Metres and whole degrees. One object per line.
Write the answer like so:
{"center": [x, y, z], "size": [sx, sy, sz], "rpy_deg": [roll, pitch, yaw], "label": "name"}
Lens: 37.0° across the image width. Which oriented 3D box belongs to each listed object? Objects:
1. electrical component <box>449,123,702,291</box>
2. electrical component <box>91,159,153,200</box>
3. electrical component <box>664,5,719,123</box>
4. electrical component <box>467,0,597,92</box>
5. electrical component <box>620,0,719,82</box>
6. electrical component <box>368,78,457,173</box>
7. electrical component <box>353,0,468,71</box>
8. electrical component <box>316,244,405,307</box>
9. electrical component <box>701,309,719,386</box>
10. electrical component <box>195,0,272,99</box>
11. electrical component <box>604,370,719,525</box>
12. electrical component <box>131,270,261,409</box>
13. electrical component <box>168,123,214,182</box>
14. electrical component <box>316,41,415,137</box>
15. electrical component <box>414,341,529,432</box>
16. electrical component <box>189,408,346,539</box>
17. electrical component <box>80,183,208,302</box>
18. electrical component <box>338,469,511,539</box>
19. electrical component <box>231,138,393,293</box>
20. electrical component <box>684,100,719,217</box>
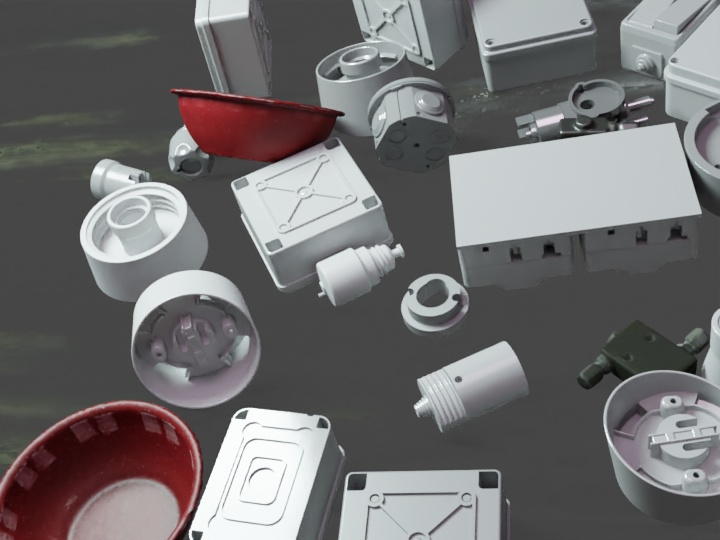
{"center": [0.172, -0.049, 0.879], "size": [0.186, 0.060, 0.105], "rpy_deg": [-8, 47, 8], "label": "electrical component"}
{"center": [-0.228, -0.082, 1.032], "size": [0.046, 0.040, 0.040], "rpy_deg": [14, 54, 19], "label": "electrical component"}
{"center": [0.331, -0.182, 0.960], "size": [0.078, 0.057, 0.113], "rpy_deg": [28, 60, 33], "label": "electrical component"}
{"center": [0.168, -0.235, 1.052], "size": [0.109, 0.056, 0.108], "rpy_deg": [-11, 47, 5], "label": "electrical component"}
{"center": [0.287, -0.222, 1.005], "size": [0.062, 0.061, 0.096], "rpy_deg": [28, 61, 34], "label": "electrical component"}
{"center": [0.048, -0.130, 0.974], "size": [0.080, 0.080, 0.051], "rpy_deg": [-10, 52, 6], "label": "electrical component"}
{"center": [0.046, -0.270, 1.081], "size": [0.109, 0.108, 0.056], "rpy_deg": [31, 65, 35], "label": "electrical component"}
{"center": [0.000, 0.000, 0.895], "size": [0.078, 0.040, 0.040], "rpy_deg": [-25, 47, -8], "label": "electrical component"}
{"center": [0.265, 0.055, 0.757], "size": [0.044, 0.065, 0.044], "rpy_deg": [-8, 47, 8], "label": "electrical component"}
{"center": [-0.127, -0.245, 1.105], "size": [0.056, 0.108, 0.108], "rpy_deg": [-8, 47, 4], "label": "electrical component"}
{"center": [0.213, 0.117, 0.715], "size": [0.099, 0.064, 0.099], "rpy_deg": [-7, 47, 8], "label": "electrical component"}
{"center": [-0.131, 0.052, 0.847], "size": [0.099, 0.099, 0.064], "rpy_deg": [-18, 40, -2], "label": "electrical component"}
{"center": [-0.164, -0.120, 1.046], "size": [0.043, 0.043, 0.062], "rpy_deg": [-11, 46, 5], "label": "electrical component"}
{"center": [0.006, -0.182, 1.058], "size": [0.099, 0.064, 0.099], "rpy_deg": [-11, 33, 7], "label": "electrical component"}
{"center": [0.078, 0.088, 0.792], "size": [0.081, 0.043, 0.043], "rpy_deg": [-23, 47, -6], "label": "electrical component"}
{"center": [-0.062, 0.161, 0.754], "size": [0.078, 0.057, 0.113], "rpy_deg": [4, 50, 18], "label": "electrical component"}
{"center": [-0.197, -0.032, 0.962], "size": [0.108, 0.060, 0.108], "rpy_deg": [-7, 47, 8], "label": "electrical component"}
{"center": [0.042, 0.189, 0.701], "size": [0.109, 0.056, 0.108], "rpy_deg": [-3, 48, 12], "label": "electrical component"}
{"center": [-0.043, -0.049, 0.940], "size": [0.109, 0.056, 0.108], "rpy_deg": [-24, 47, -7], "label": "electrical component"}
{"center": [0.319, -0.085, 0.873], "size": [0.108, 0.060, 0.108], "rpy_deg": [-7, 47, 8], "label": "electrical component"}
